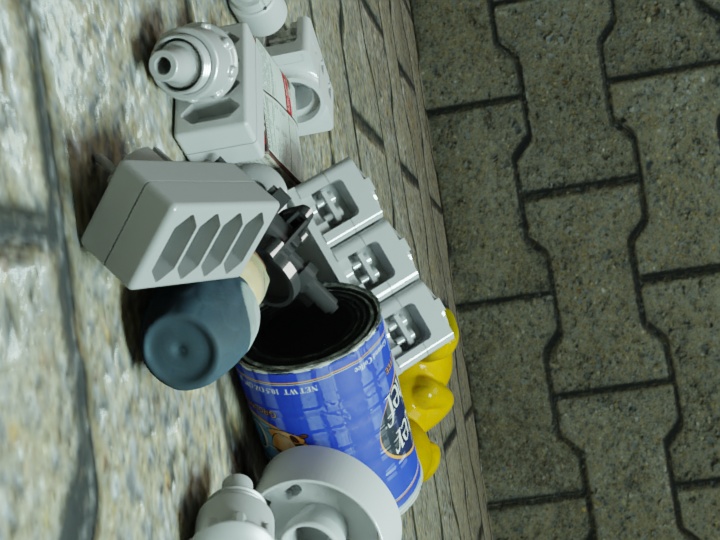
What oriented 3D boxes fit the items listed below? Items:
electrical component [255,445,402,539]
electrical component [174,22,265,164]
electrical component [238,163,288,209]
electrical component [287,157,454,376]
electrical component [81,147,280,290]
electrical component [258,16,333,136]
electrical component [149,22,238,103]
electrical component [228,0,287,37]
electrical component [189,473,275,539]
[{"bbox_3d":[-0.024,0.159,0.667,0.064,0.099,0.099,-51,132,-70],"label":"electrical component"},{"bbox_3d":[-0.085,-0.101,0.697,0.075,0.047,0.083,66,17,-59],"label":"electrical component"},{"bbox_3d":[-0.071,-0.044,0.739,0.062,0.048,0.048,83,0,-79],"label":"electrical component"},{"bbox_3d":[0.000,0.000,0.791,0.150,0.062,0.089,60,-18,-2],"label":"electrical component"},{"bbox_3d":[-0.097,-0.034,0.518,0.076,0.047,0.083,40,22,21],"label":"electrical component"},{"bbox_3d":[-0.056,-0.161,0.923,0.089,0.050,0.055,71,13,-48],"label":"electrical component"},{"bbox_3d":[-0.102,-0.119,0.624,0.062,0.048,0.048,-41,122,-71],"label":"electrical component"},{"bbox_3d":[-0.084,-0.214,0.837,0.078,0.040,0.040,56,27,-70],"label":"electrical component"},{"bbox_3d":[-0.067,0.137,0.581,0.062,0.048,0.048,-97,174,-60],"label":"electrical component"}]
